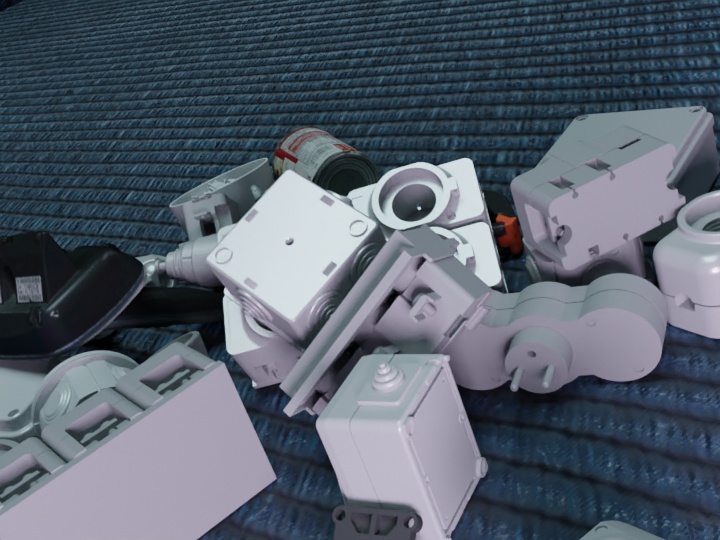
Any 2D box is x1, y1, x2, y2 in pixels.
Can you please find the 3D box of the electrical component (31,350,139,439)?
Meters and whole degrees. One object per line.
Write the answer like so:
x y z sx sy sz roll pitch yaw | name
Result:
-0.169 0.097 0.700 0.080 0.080 0.051 -28 32 -16 | electrical component

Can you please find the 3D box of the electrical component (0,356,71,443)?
-0.250 0.105 0.764 0.113 0.057 0.078 -5 31 28 | electrical component

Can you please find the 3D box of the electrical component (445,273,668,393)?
0.107 0.047 0.632 0.138 0.052 0.073 -7 30 27 | electrical component

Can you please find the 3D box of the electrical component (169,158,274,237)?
-0.123 -0.064 0.986 0.099 0.064 0.099 -16 27 9 | electrical component

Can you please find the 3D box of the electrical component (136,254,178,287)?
-0.191 0.011 0.917 0.062 0.043 0.043 -8 29 25 | electrical component

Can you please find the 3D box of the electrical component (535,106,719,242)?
0.194 -0.069 0.787 0.109 0.056 0.108 1 33 36 | electrical component

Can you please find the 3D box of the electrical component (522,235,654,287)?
0.148 -0.004 0.702 0.080 0.051 0.080 -16 27 8 | electrical component

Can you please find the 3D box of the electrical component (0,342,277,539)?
-0.137 0.121 0.621 0.150 0.089 0.062 -34 30 -26 | electrical component

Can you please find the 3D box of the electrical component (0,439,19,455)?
-0.247 0.151 0.673 0.108 0.060 0.108 -16 27 8 | electrical component

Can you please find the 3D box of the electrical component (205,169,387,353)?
-0.037 -0.006 0.685 0.100 0.048 0.099 33 75 31 | electrical component

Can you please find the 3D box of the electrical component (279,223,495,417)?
0.017 0.041 0.627 0.121 0.063 0.079 -53 -15 21 | electrical component

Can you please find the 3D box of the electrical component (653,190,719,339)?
0.226 -0.011 0.651 0.095 0.059 0.054 -33 29 -24 | electrical component

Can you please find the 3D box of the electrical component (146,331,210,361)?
-0.108 0.079 0.707 0.044 0.065 0.044 -30 11 7 | electrical component

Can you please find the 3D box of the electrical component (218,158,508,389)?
0.000 0.000 0.737 0.186 0.060 0.105 -15 57 9 | electrical component

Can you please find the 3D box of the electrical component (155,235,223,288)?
-0.124 -0.006 0.847 0.078 0.040 0.040 -6 29 16 | electrical component

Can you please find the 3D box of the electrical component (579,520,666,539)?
0.111 0.142 0.423 0.080 0.080 0.051 -34 24 -25 | electrical component

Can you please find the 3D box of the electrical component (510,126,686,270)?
0.145 -0.047 0.668 0.089 0.050 0.056 -26 28 -11 | electrical component

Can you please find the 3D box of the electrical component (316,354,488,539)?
0.018 0.088 0.568 0.061 0.096 0.061 -3 31 32 | electrical component

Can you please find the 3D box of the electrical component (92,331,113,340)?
-0.222 0.037 0.888 0.043 0.043 0.062 -33 30 -24 | electrical component

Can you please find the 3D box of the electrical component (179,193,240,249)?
-0.121 -0.029 0.905 0.042 0.063 0.081 -14 -14 9 | electrical component
